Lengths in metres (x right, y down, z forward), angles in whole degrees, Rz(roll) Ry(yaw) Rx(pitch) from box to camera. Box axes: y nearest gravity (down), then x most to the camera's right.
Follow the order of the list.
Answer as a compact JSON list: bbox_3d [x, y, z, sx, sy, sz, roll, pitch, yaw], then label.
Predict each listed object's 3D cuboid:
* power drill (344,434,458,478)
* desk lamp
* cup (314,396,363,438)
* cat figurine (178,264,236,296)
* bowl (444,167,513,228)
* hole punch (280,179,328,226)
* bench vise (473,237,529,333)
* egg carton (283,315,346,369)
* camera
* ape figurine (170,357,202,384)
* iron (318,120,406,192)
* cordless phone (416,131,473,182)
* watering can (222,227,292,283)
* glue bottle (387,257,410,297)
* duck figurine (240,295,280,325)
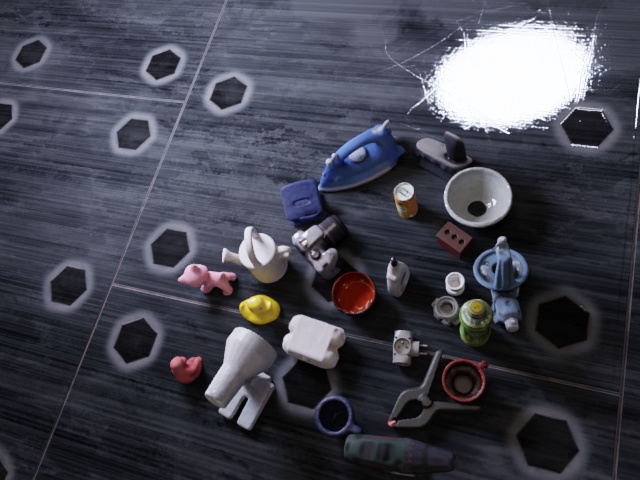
[{"bbox_3d":[0.172,0.453,1.200,0.229,0.209,0.075,2,68,14],"label":"power drill"},{"bbox_3d":[-0.179,0.324,1.335,0.117,0.214,0.203,22,74,21],"label":"desk lamp"},{"bbox_3d":[0.052,0.414,1.308,0.117,0.095,0.092,26,75,22],"label":"cup"},{"bbox_3d":[-0.301,0.098,1.514,0.127,0.118,0.067,0,68,14],"label":"cat figurine"},{"bbox_3d":[0.400,-0.097,1.455,0.167,0.075,0.167,-5,66,11],"label":"bowl"},{"bbox_3d":[-0.045,-0.101,1.553,0.108,0.091,0.101,-15,65,7],"label":"hole punch"},{"bbox_3d":[0.426,0.090,1.288,0.121,0.220,0.207,-25,64,2],"label":"bench vise"},{"bbox_3d":[-0.015,0.251,1.408,0.150,0.069,0.107,15,72,19],"label":"egg carton"},{"bbox_3d":[0.014,0.005,1.488,0.137,0.101,0.143,-41,64,-6],"label":"camera"},{"bbox_3d":[-0.345,0.320,1.444,0.077,0.092,0.076,12,71,18],"label":"ape figurine"},{"bbox_3d":[0.095,-0.228,1.546,0.258,0.142,0.118,-31,64,-1],"label":"iron"},{"bbox_3d":[0.316,-0.242,1.475,0.147,0.185,0.094,30,77,23],"label":"cordless phone"},{"bbox_3d":[-0.163,0.037,1.465,0.173,0.194,0.100,-28,64,1],"label":"watering can"},{"bbox_3d":[0.183,0.078,1.377,0.037,0.173,0.078,16,72,19],"label":"glue bottle"},{"bbox_3d":[-0.162,0.171,1.468,0.104,0.086,0.077,2,68,14],"label":"duck figurine"}]
